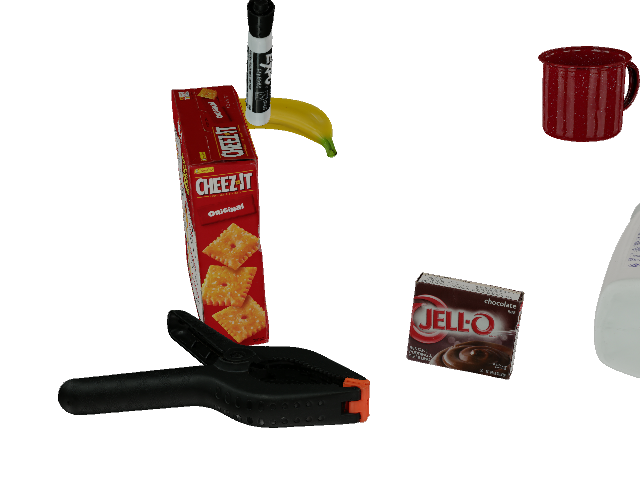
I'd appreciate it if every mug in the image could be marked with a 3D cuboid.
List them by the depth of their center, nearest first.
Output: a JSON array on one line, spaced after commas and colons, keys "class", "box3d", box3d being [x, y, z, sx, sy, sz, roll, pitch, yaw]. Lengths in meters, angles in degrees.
[{"class": "mug", "box3d": [0.283, -0.154, 1.111, 0.117, 0.081, 0.093, -14, 25, -24]}]

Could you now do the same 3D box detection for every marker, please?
[{"class": "marker", "box3d": [-0.044, -0.127, 0.764, 0.020, 0.020, 0.121, 0, -33, -4]}]

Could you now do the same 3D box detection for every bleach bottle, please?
[{"class": "bleach bottle", "box3d": [0.252, 0.016, 0.720, 0.103, 0.068, 0.250, 9, 22, 21]}]

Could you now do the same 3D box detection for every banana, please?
[{"class": "banana", "box3d": [-0.068, -0.139, 1.241, 0.198, 0.037, 0.069, 8, 41, 17]}]

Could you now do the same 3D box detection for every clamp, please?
[{"class": "clamp", "box3d": [-0.062, 0.096, 0.783, 0.210, 0.036, 0.164, 5, 19, 14]}]

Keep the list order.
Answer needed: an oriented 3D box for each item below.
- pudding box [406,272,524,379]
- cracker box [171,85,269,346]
[{"class": "pudding box", "box3d": [0.151, 0.089, 1.119, 0.113, 0.090, 0.039, 9, 21, 13]}, {"class": "cracker box", "box3d": [-0.099, -0.024, 1.064, 0.072, 0.214, 0.164, -7, 34, -10]}]
